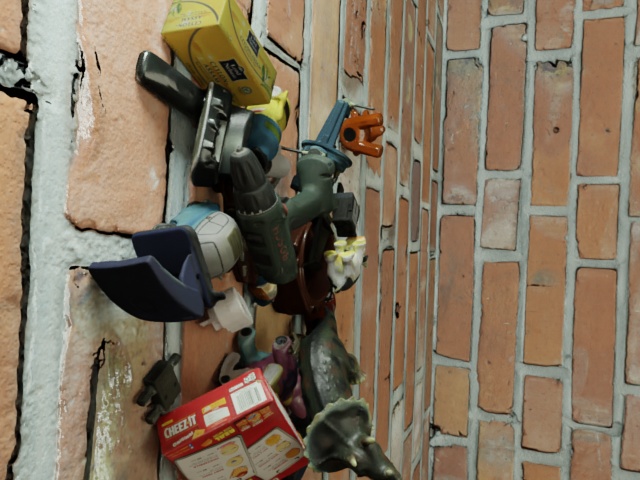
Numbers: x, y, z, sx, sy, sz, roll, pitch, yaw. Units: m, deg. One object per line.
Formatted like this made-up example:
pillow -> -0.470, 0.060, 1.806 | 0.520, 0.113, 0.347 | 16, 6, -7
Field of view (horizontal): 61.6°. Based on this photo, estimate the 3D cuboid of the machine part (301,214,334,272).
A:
machine part -> -0.002, -0.003, 1.026 | 0.084, 0.039, 0.139 | 69, 29, -54

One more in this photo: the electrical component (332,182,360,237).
electrical component -> 0.058, -0.071, 1.184 | 0.074, 0.048, 0.119 | 65, 29, -51

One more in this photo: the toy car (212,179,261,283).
toy car -> -0.130, -0.026, 0.865 | 0.053, 0.089, 0.202 | -27, 118, -65

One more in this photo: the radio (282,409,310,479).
radio -> -0.053, 0.415, 1.057 | 0.229, 0.073, 0.131 | -49, 158, -59

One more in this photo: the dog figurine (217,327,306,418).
dog figurine -> -0.091, 0.273, 0.967 | 0.191, 0.109, 0.218 | -67, 152, -44

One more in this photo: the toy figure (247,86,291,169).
toy figure -> -0.102, -0.192, 0.935 | 0.089, 0.082, 0.180 | 93, 5, -55

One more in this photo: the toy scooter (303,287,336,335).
toy scooter -> 0.001, 0.184, 1.199 | 0.184, 0.075, 0.135 | -92, 179, -50

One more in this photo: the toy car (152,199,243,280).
toy car -> -0.163, 0.010, 0.766 | 0.162, 0.103, 0.109 | -54, 141, -51

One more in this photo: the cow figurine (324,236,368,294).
cow figurine -> 0.065, 0.049, 1.152 | 0.167, 0.068, 0.098 | -38, 126, -63

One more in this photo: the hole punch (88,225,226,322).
hole punch -> -0.199, 0.052, 0.649 | 0.092, 0.142, 0.115 | -44, 121, -58

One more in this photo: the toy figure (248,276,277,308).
toy figure -> -0.110, 0.067, 0.967 | 0.064, 0.058, 0.154 | -36, 134, -23

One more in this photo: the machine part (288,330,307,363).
machine part -> -0.032, 0.280, 1.149 | 0.079, 0.079, 0.242 | -67, 151, -42

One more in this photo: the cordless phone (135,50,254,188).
cordless phone -> -0.187, -0.167, 0.753 | 0.184, 0.089, 0.146 | 29, 65, -53

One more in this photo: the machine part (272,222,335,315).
machine part -> -0.037, 0.039, 1.106 | 0.201, 0.087, 0.201 | -65, 150, -45

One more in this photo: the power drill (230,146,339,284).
power drill -> -0.049, -0.063, 0.829 | 0.207, 0.086, 0.231 | -51, 139, -52

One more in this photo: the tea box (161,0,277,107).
tea box -> -0.143, -0.275, 0.799 | 0.169, 0.098, 0.068 | 50, 45, -56

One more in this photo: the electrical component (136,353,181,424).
electrical component -> -0.218, 0.204, 0.750 | 0.094, 0.021, 0.063 | -60, 145, -52

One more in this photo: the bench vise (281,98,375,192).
bench vise -> 0.012, -0.200, 1.136 | 0.240, 0.129, 0.223 | -66, 163, -7

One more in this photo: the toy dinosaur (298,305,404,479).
toy dinosaur -> 0.017, 0.240, 0.923 | 0.192, 0.131, 0.405 | 74, -2, -50

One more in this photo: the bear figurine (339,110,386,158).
bear figurine -> 0.135, -0.291, 1.457 | 0.196, 0.132, 0.120 | -28, 121, -59
